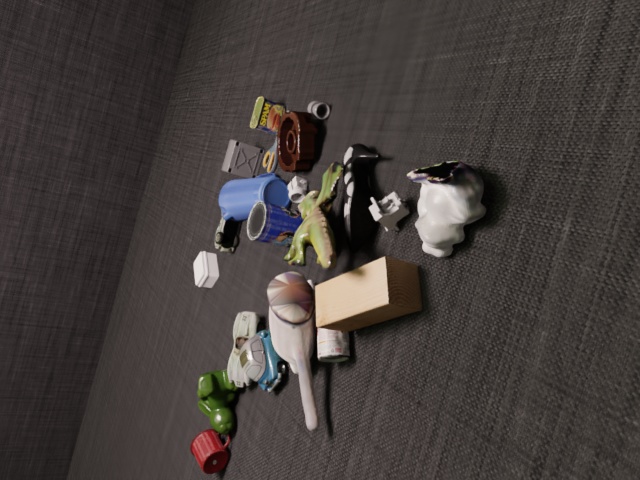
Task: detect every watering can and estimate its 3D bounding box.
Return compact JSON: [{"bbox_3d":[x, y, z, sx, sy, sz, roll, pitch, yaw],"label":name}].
[{"bbox_3d":[-0.051,0.219,1.144,0.355,0.104,0.219,-115,19,-50],"label":"watering can"}]

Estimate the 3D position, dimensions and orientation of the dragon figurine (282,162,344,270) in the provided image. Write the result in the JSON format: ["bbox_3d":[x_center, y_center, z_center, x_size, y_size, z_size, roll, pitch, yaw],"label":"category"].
[{"bbox_3d":[0.003,-0.057,1.133,0.409,0.122,0.244,178,103,-76],"label":"dragon figurine"}]

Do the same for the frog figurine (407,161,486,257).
[{"bbox_3d":[0.223,-0.050,0.888,0.137,0.124,0.157,6,120,51],"label":"frog figurine"}]
